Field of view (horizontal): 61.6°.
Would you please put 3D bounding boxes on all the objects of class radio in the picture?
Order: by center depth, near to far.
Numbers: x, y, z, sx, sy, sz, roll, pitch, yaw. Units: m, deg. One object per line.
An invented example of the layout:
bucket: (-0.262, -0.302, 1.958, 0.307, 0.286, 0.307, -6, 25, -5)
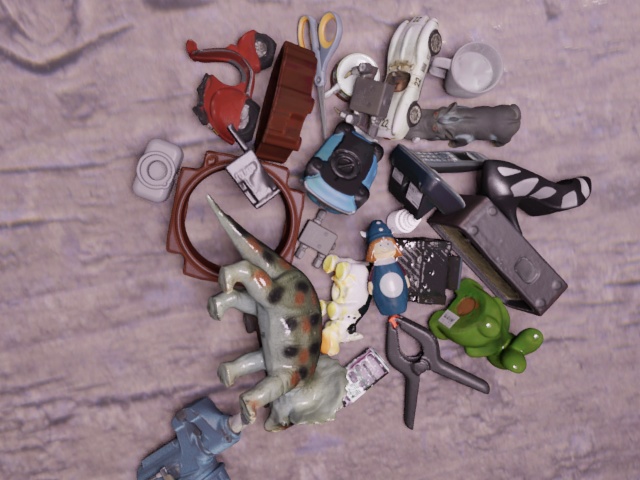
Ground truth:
radio: (0.300, 0.025, 0.910, 0.229, 0.131, 0.073, 44, 86, -11)

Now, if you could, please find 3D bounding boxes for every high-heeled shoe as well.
high-heeled shoe: (0.371, -0.105, 0.921, 0.249, 0.086, 0.145, -29, 100, -30)

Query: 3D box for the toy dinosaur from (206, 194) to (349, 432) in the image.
toy dinosaur: (-0.058, 0.125, 0.805, 0.192, 0.131, 0.404, -10, 101, -34)

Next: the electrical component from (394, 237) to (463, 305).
electrical component: (0.177, 0.051, 0.930, 0.134, 0.058, 0.114, 3, 97, -9)

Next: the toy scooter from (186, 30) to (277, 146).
toy scooter: (-0.151, -0.246, 0.839, 0.135, 0.075, 0.183, 14, 90, -11)

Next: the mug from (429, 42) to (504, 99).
mug: (0.232, -0.270, 0.884, 0.110, 0.107, 0.080, 6, 91, 1)

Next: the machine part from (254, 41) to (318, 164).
machine part: (-0.053, -0.203, 0.809, 0.056, 0.179, 0.179, 13, 93, -15)

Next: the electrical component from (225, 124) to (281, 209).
electrical component: (-0.109, -0.105, 0.772, 0.048, 0.075, 0.119, -38, 104, -4)

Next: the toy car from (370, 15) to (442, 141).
toy car: (0.134, -0.256, 0.850, 0.056, 0.074, 0.201, 13, 94, -44)

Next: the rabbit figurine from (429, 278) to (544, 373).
rabbit figurine: (0.306, 0.163, 0.929, 0.170, 0.159, 0.121, 42, 78, -26)

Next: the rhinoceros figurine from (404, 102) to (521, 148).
rhinoceros figurine: (0.230, -0.188, 0.888, 0.190, 0.112, 0.073, 2, 100, 10)

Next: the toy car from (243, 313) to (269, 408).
toy car: (-0.073, 0.187, 0.903, 0.089, 0.053, 0.202, -15, 102, -12)

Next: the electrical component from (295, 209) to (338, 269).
electrical component: (-0.002, -0.003, 0.913, 0.063, 0.021, 0.094, 28, 89, -11)

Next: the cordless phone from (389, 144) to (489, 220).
cordless phone: (0.219, -0.104, 0.885, 0.184, 0.147, 0.088, -8, 124, -18)

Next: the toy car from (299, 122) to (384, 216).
toy car: (0.029, -0.106, 0.865, 0.109, 0.103, 0.161, 30, 61, -9)

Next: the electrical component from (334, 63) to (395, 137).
electrical component: (0.069, -0.219, 0.830, 0.045, 0.078, 0.102, -1, 118, -45)

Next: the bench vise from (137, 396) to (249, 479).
bench vise: (-0.172, 0.383, 0.860, 0.224, 0.129, 0.240, -33, 82, 3)

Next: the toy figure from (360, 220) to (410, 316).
toy figure: (0.108, 0.043, 0.869, 0.064, 0.058, 0.154, -11, 91, -33)

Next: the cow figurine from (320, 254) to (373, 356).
cow figurine: (0.046, 0.113, 0.909, 0.098, 0.068, 0.167, 8, 95, -33)

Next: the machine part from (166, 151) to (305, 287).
machine part: (-0.133, -0.031, 0.856, 0.201, 0.087, 0.200, 11, 94, -9)
